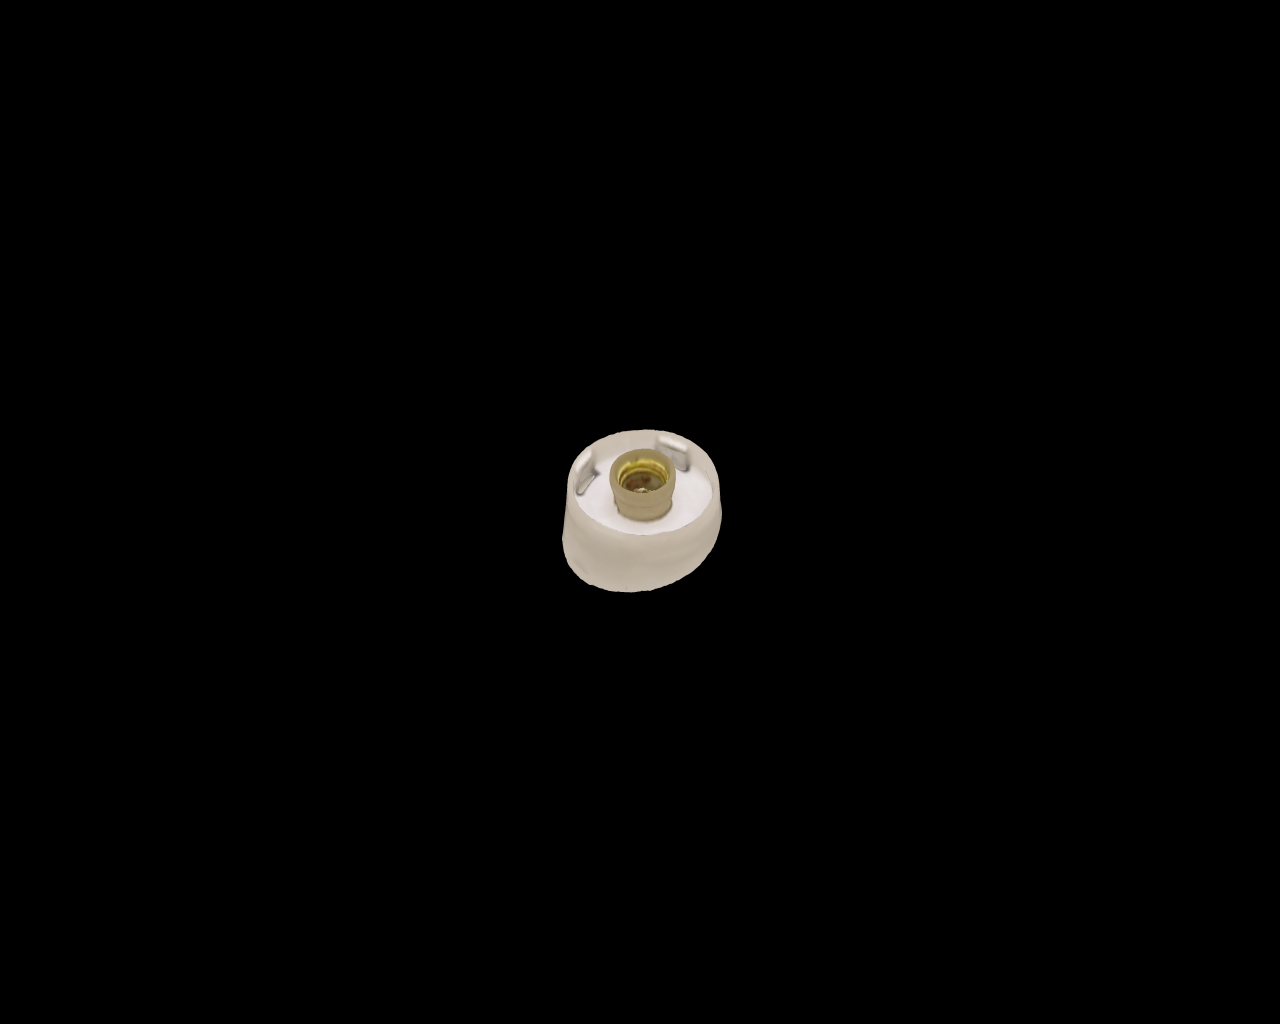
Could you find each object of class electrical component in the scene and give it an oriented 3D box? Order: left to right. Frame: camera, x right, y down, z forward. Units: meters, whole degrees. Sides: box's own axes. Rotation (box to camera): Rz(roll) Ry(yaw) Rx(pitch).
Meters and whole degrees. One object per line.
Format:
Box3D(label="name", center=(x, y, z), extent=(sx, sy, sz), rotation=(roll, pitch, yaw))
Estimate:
Box3D(label="electrical component", center=(0.001, -0.003, 0.650), extent=(0.099, 0.099, 0.064), rotation=(0, -43, 0))
